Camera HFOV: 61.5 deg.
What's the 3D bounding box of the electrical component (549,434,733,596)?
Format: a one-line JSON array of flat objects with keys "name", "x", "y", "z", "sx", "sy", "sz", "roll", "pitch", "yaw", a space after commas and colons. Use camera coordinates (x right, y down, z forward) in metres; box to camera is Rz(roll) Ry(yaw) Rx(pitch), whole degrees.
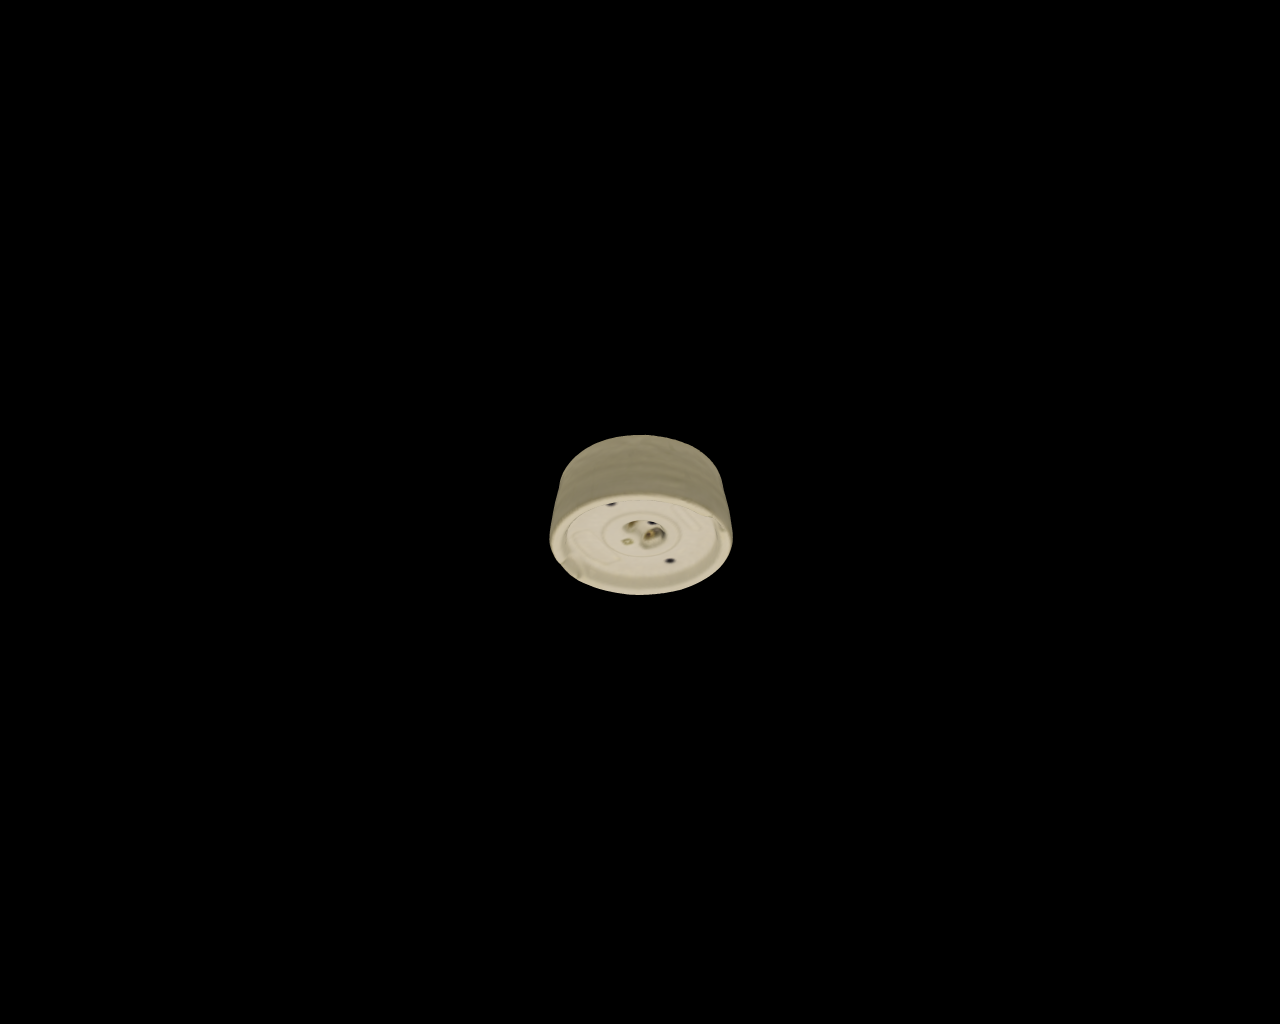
[{"name": "electrical component", "x": 0.001, "y": -0.003, "z": 0.650, "sx": 0.108, "sy": 0.060, "sz": 0.108, "roll": 0, "pitch": -36, "yaw": 0}]
